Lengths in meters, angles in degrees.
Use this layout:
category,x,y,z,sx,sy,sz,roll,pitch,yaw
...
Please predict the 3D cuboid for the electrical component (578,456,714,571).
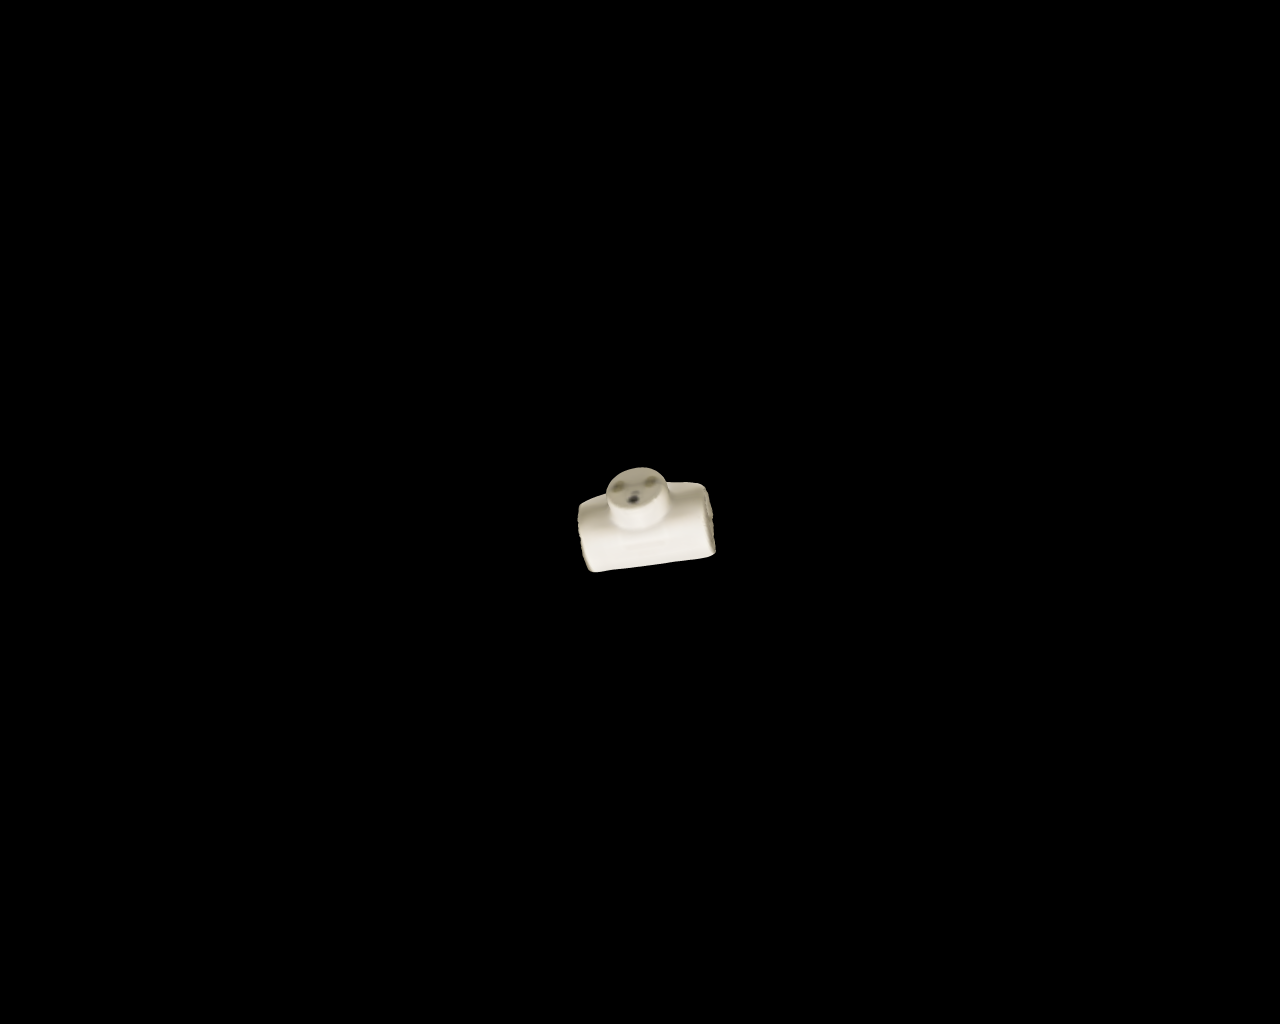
category,x,y,z,sx,sy,sz,roll,pitch,yaw
electrical component,0.001,-0.003,0.650,0.077,0.043,0.079,-9,-46,9
